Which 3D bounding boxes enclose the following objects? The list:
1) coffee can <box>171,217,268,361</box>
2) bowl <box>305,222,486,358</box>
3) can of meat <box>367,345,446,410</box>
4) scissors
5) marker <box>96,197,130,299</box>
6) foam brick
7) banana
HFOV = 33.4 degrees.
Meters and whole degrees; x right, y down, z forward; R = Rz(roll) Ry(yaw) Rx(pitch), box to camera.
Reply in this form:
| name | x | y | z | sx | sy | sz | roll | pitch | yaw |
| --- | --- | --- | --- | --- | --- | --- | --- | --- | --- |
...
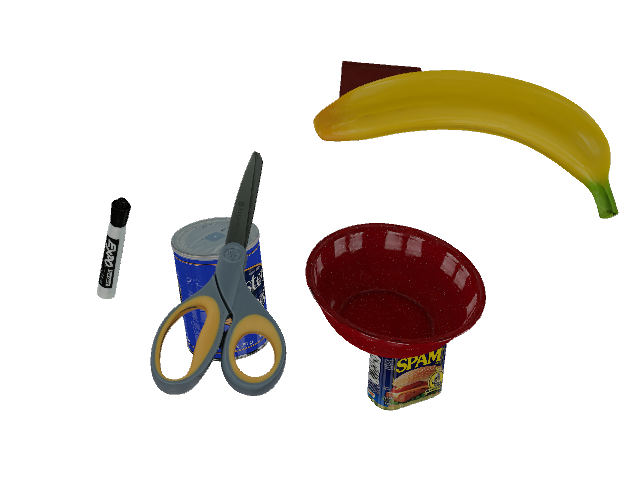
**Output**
| name | x | y | z | sx | sy | sz | roll | pitch | yaw |
| --- | --- | --- | --- | --- | --- | --- | --- | --- | --- |
| coffee can | -0.117 | 0.057 | 1.264 | 0.103 | 0.140 | 0.103 | -4 | 26 | 2 |
| bowl | 0.064 | 0.054 | 0.958 | 0.162 | 0.055 | 0.162 | 6 | 39 | -5 |
| can of meat | 0.108 | 0.157 | 1.336 | 0.101 | 0.084 | 0.058 | -12 | 29 | -28 |
| scissors | -0.045 | 0.025 | 0.729 | 0.096 | 0.201 | 0.016 | 21 | -33 | 11 |
| marker | -0.206 | 0.008 | 1.063 | 0.020 | 0.121 | 0.020 | 12 | 36 | -9 |
| foam brick | 0.056 | -0.141 | 1.018 | 0.078 | 0.051 | 0.053 | 6 | 14 | 3 |
| banana | 0.098 | -0.073 | 0.665 | 0.198 | 0.069 | 0.037 | 15 | -19 | 3 |
